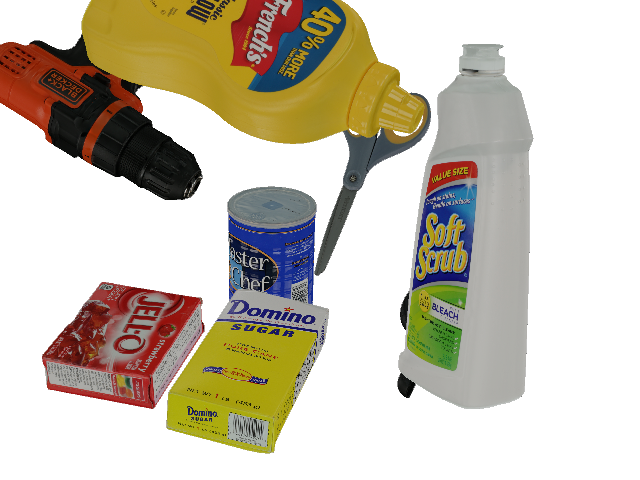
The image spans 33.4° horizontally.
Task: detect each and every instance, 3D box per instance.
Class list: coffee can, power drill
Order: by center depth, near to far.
[{"bbox_3d":[-0.134,-0.132,0.818,0.184,0.187,0.057,32,-34,6],"label":"power drill"},{"bbox_3d":[-0.057,0.021,1.251,0.103,0.140,0.103,1,26,-1],"label":"coffee can"}]

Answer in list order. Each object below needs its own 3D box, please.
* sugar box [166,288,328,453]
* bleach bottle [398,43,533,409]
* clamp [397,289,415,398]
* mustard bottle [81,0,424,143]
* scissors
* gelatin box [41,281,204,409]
[{"bbox_3d":[-0.059,0.108,0.930,0.093,0.048,0.176,13,32,9],"label":"sugar box"},{"bbox_3d":[0.105,-0.013,0.762,0.068,0.251,0.103,-8,17,-28],"label":"bleach bottle"},{"bbox_3d":[0.142,0.103,1.167,0.120,0.171,0.039,6,-44,-5],"label":"clamp"},{"bbox_3d":[-0.031,-0.106,0.601,0.192,0.096,0.058,26,-30,13],"label":"mustard bottle"},{"bbox_3d":[0.051,-0.062,1.000,0.096,0.202,0.016,4,-12,8],"label":"scissors"},{"bbox_3d":[-0.124,0.064,0.682,0.073,0.030,0.089,9,33,14],"label":"gelatin box"}]
